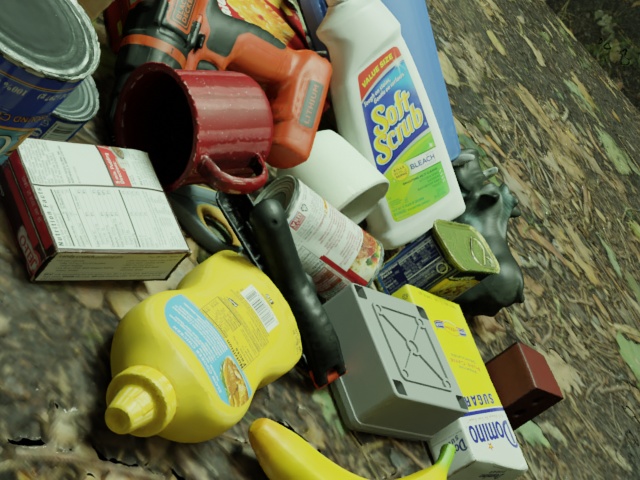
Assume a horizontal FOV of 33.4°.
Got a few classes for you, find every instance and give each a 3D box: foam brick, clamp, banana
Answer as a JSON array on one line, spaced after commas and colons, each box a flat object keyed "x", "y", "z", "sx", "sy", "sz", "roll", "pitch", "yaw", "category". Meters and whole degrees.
[{"x": 0.176, "y": 0.141, "z": 0.994, "sx": 0.052, "sy": 0.078, "sz": 0.051, "roll": 26, "pitch": 34, "yaw": -43, "category": "foam brick"}, {"x": -0.023, "y": 0.034, "z": 0.784, "sx": 0.171, "sy": 0.039, "sz": 0.120, "roll": 61, "pitch": -6, "yaw": -8, "category": "clamp"}, {"x": 0.025, "y": 0.169, "z": 0.741, "sx": 0.197, "sy": 0.037, "sz": 0.069, "roll": 17, "pitch": 57, "yaw": -42, "category": "banana"}]

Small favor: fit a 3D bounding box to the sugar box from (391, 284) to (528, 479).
[{"x": 0.116, "y": 0.130, "z": 0.946, "sx": 0.093, "sy": 0.048, "sz": 0.176, "roll": 21, "pitch": 38, "yaw": -47, "category": "sugar box"}]

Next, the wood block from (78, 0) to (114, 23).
[{"x": -0.243, "y": -0.248, "z": 0.796, "sx": 0.206, "sy": 0.090, "sz": 0.091, "roll": 41, "pitch": 28, "yaw": -23, "category": "wood block"}]

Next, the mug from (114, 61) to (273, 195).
[{"x": -0.081, "y": -0.074, "z": 0.765, "sx": 0.081, "sy": 0.093, "sz": 0.117, "roll": -8, "pitch": 44, "yaw": -46, "category": "mug"}]

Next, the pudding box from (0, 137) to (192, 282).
[{"x": -0.149, "y": -0.018, "z": 0.697, "sx": 0.113, "sy": 0.039, "sz": 0.090, "roll": 1, "pitch": 56, "yaw": -47, "category": "pudding box"}]

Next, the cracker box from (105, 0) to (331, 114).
[{"x": -0.099, "y": -0.203, "z": 0.997, "sx": 0.213, "sy": 0.072, "sz": 0.164, "roll": 26, "pitch": 35, "yaw": -42, "category": "cracker box"}]

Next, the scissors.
[{"x": -0.120, "y": -0.029, "z": 0.796, "sx": 0.201, "sy": 0.016, "sz": 0.096, "roll": -2, "pitch": 57, "yaw": -60, "category": "scissors"}]

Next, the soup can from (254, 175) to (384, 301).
[{"x": -0.006, "y": 0.001, "z": 0.887, "sx": 0.102, "sy": 0.069, "sz": 0.068, "roll": 37, "pitch": 29, "yaw": -27, "category": "soup can"}]

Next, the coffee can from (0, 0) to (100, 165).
[{"x": -0.204, "y": -0.084, "z": 0.583, "sx": 0.102, "sy": 0.140, "sz": 0.103, "roll": 39, "pitch": 28, "yaw": -25, "category": "coffee can"}]

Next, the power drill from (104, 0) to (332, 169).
[{"x": -0.080, "y": -0.130, "z": 0.872, "sx": 0.187, "sy": 0.057, "sz": 0.184, "roll": 30, "pitch": 69, "yaw": -40, "category": "power drill"}]

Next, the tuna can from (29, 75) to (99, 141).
[{"x": -0.199, "y": -0.108, "z": 0.748, "sx": 0.086, "sy": 0.034, "sz": 0.086, "roll": 38, "pitch": 28, "yaw": -25, "category": "tuna can"}]

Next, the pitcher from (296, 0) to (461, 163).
[{"x": 0.057, "y": -0.182, "z": 1.104, "sx": 0.145, "sy": 0.149, "sz": 0.243, "roll": -170, "pitch": -119, "yaw": -75, "category": "pitcher"}]

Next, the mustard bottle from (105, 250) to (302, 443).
[{"x": -0.080, "y": 0.075, "z": 0.676, "sx": 0.096, "sy": 0.058, "sz": 0.191, "roll": 56, "pitch": 25, "yaw": -2, "category": "mustard bottle"}]

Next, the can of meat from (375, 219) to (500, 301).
[{"x": 0.111, "y": 0.029, "z": 1.026, "sx": 0.101, "sy": 0.084, "sz": 0.057, "roll": 7, "pitch": 50, "yaw": -56, "category": "can of meat"}]

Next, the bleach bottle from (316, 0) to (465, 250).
[{"x": 0.052, "y": -0.123, "z": 1.011, "sx": 0.251, "sy": 0.102, "sz": 0.068, "roll": 67, "pitch": -13, "yaw": -18, "category": "bleach bottle"}]
